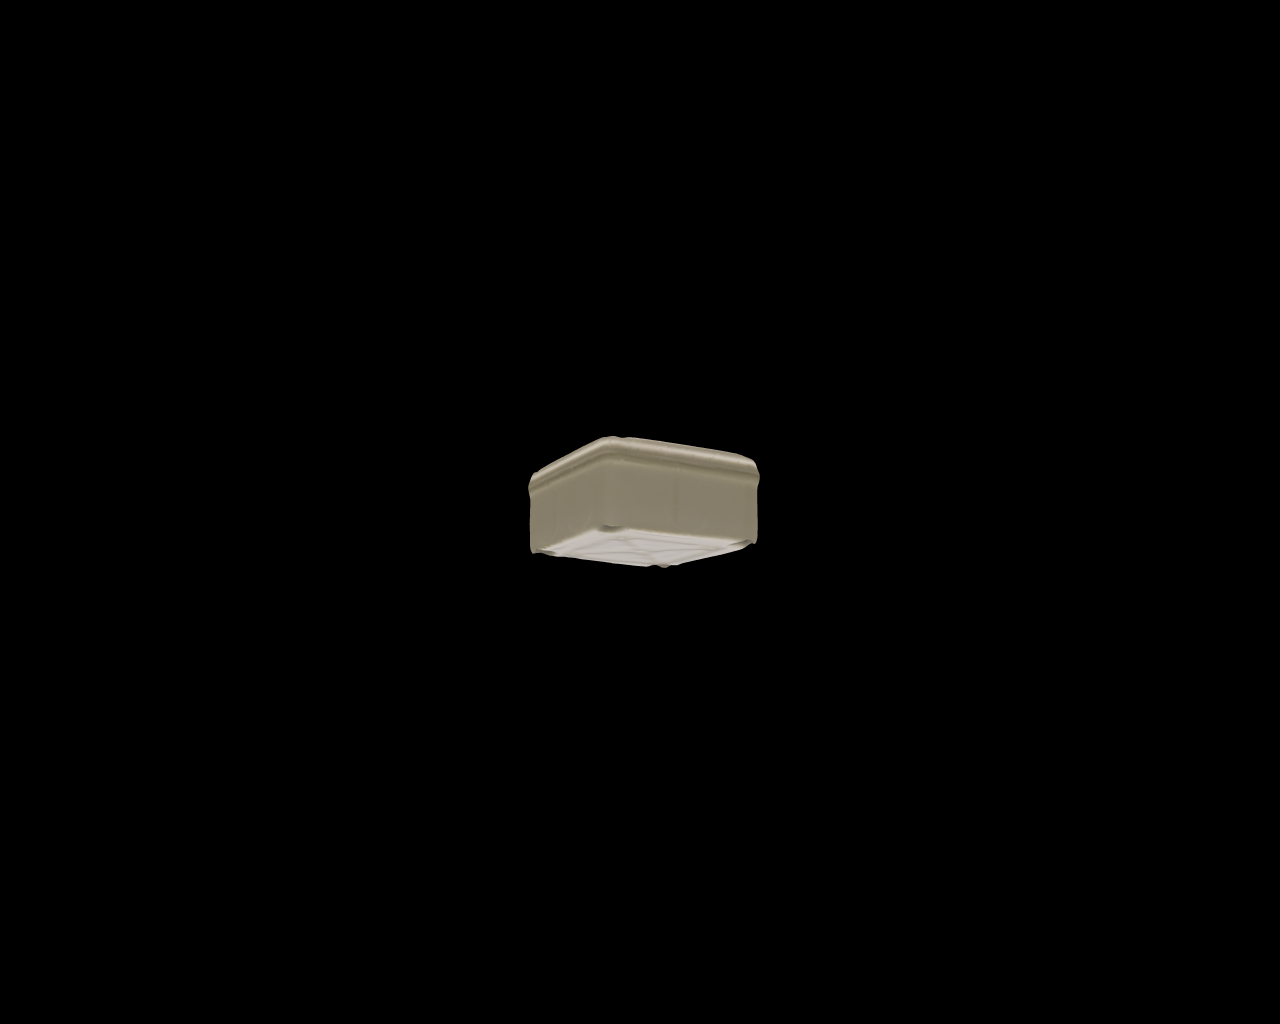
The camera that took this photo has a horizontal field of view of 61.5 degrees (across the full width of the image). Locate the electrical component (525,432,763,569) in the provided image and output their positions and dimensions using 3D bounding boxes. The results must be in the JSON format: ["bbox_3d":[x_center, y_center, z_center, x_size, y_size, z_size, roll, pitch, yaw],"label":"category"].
[{"bbox_3d":[0.001,-0.003,0.650,0.109,0.056,0.108,7,-14,-30],"label":"electrical component"}]
